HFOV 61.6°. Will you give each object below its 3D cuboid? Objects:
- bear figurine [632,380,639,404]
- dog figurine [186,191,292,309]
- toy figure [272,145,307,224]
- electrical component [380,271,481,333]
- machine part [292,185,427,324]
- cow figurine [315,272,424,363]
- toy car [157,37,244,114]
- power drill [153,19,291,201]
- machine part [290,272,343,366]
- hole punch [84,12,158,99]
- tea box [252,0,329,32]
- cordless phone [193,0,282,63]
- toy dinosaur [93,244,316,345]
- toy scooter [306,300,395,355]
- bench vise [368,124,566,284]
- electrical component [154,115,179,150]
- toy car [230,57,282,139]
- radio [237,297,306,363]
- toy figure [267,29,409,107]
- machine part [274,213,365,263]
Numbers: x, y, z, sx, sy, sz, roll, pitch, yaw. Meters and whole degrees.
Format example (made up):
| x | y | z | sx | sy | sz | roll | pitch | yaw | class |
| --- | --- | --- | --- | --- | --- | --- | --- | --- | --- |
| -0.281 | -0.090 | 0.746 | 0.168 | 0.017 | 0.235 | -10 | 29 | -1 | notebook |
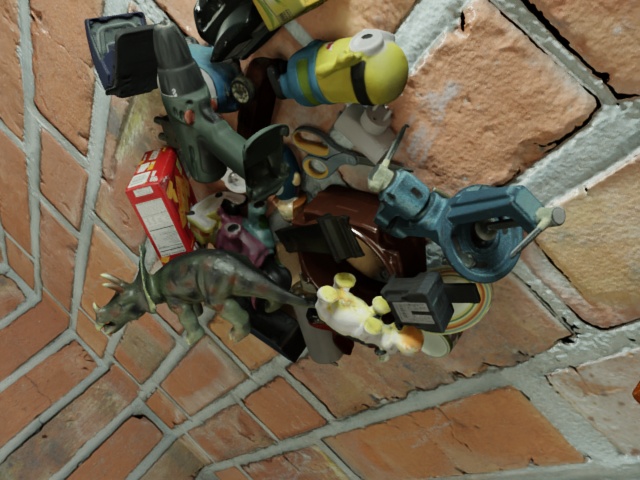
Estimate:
| x | y | z | sx | sy | sz | roll | pitch | yaw | class |
| --- | --- | --- | --- | --- | --- | --- | --- | --- | --- |
| 0.458 | 0.165 | 0.554 | 0.196 | 0.132 | 0.120 | 41 | 148 | 17 | bear figurine |
| -0.144 | 0.028 | 1.032 | 0.192 | 0.108 | 0.218 | 16 | 137 | 33 | dog figurine |
| -0.054 | -0.080 | 0.880 | 0.064 | 0.058 | 0.154 | -125 | 16 | -51 | toy figure |
| 0.149 | 0.083 | 0.718 | 0.119 | 0.048 | 0.074 | 0 | 126 | 39 | electrical component |
| 0.060 | 0.025 | 0.843 | 0.201 | 0.087 | 0.201 | 18 | 137 | 32 | machine part |
| 0.070 | 0.129 | 0.802 | 0.167 | 0.068 | 0.098 | 34 | 142 | 14 | cow figurine |
| -0.192 | -0.237 | 0.826 | 0.162 | 0.103 | 0.109 | 27 | 141 | 27 | toy car |
| -0.137 | -0.154 | 0.715 | 0.208 | 0.086 | 0.231 | 29 | 142 | 26 | power drill |
| -0.003 | 0.157 | 1.040 | 0.079 | 0.079 | 0.242 | 15 | 135 | 35 | machine part |
| -0.302 | -0.297 | 0.856 | 0.092 | 0.142 | 0.115 | 33 | 132 | 20 | hole punch |
| -0.051 | -0.335 | 0.595 | 0.068 | 0.098 | 0.169 | -8 | 117 | 47 | tea box |
| -0.125 | -0.340 | 0.696 | 0.147 | 0.089 | 0.184 | -20 | 99 | 52 | cordless phone |
| -0.196 | 0.076 | 0.935 | 0.405 | 0.131 | 0.192 | -14 | 125 | 18 | toy dinosaur |
| 0.072 | 0.161 | 0.956 | 0.184 | 0.075 | 0.135 | 2 | 138 | 20 | toy scooter |
| 0.172 | -0.031 | 0.632 | 0.223 | 0.129 | 0.241 | 46 | 162 | -14 | bench vise |
| -0.273 | -0.199 | 1.008 | 0.094 | 0.021 | 0.063 | 23 | 139 | 27 | electrical component |
| -0.100 | -0.183 | 0.798 | 0.053 | 0.089 | 0.202 | 38 | 145 | 11 | toy car |
| -0.134 | 0.161 | 1.141 | 0.230 | 0.073 | 0.131 | 29 | 163 | 20 | radio |
| 0.023 | -0.205 | 0.664 | 0.180 | 0.082 | 0.089 | -1 | 142 | 37 | toy figure |
| -0.002 | -0.002 | 0.774 | 0.139 | 0.039 | 0.084 | 0 | 130 | 42 | machine part |
